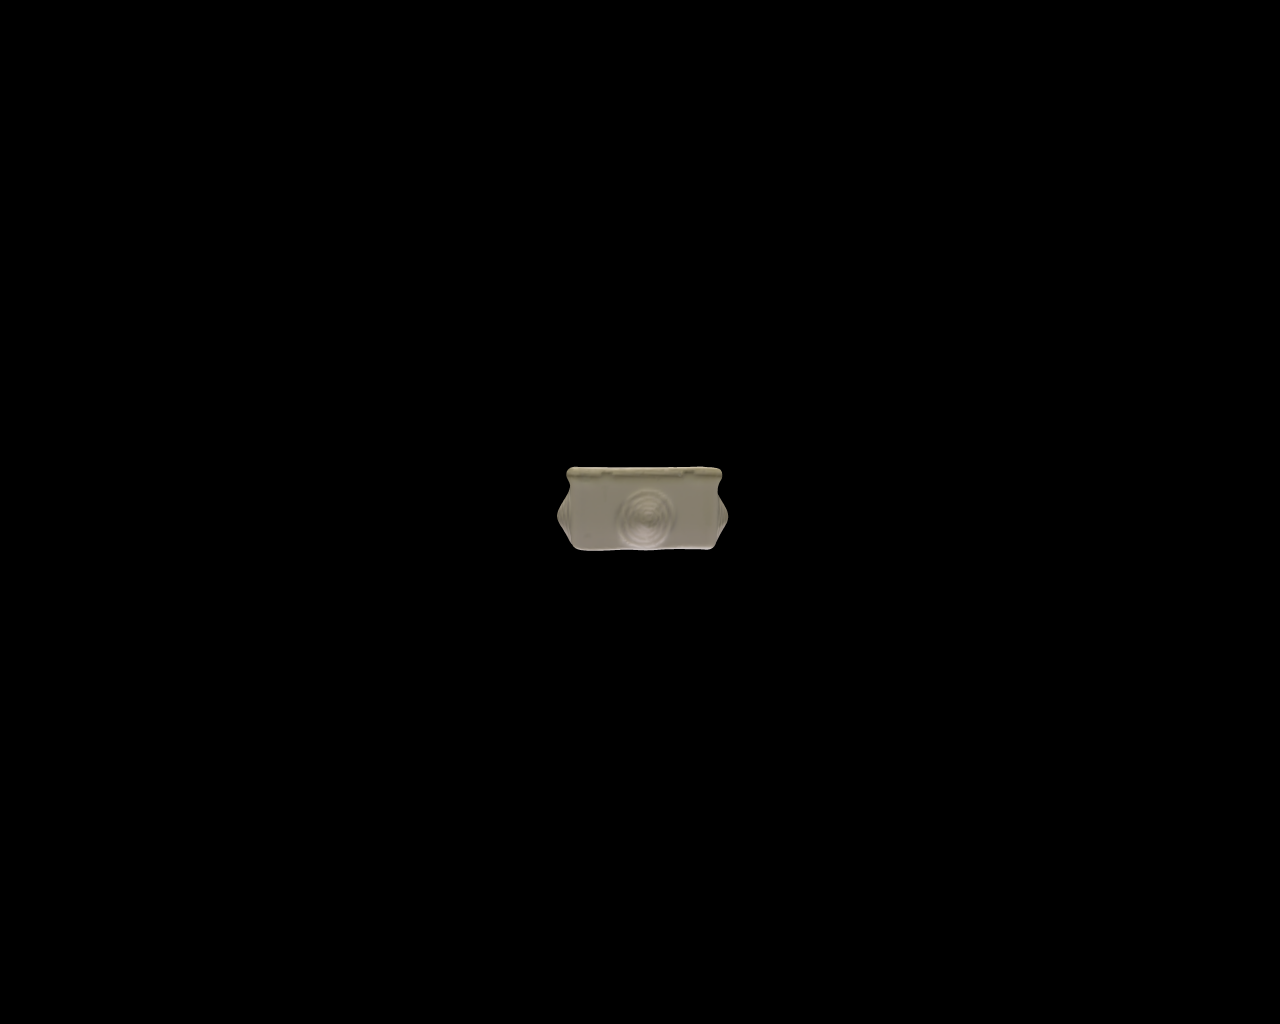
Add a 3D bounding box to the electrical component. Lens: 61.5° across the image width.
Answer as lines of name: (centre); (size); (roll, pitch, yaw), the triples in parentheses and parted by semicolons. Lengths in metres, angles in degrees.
electrical component: (0.001, -0.003, 0.650); (0.100, 0.048, 0.100); (0, 2, -4)
